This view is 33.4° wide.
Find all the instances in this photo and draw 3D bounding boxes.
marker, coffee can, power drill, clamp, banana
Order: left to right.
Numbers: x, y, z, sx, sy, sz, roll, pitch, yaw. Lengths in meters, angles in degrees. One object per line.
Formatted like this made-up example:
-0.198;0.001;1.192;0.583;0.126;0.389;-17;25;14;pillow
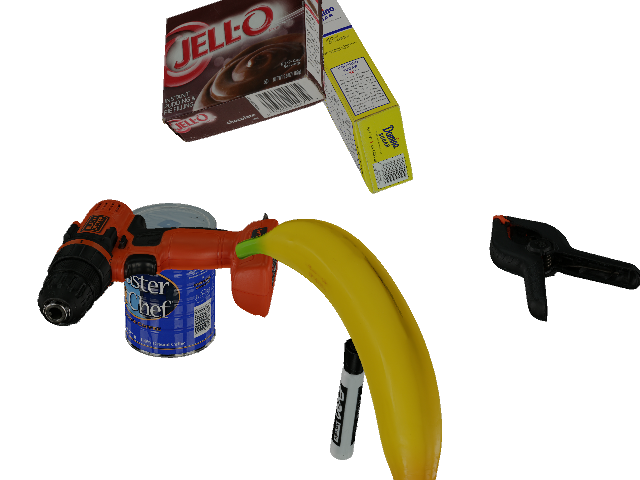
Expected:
-0.133;0.022;0.914;0.187;0.057;0.184;6;28;2;power drill
-0.166;0.043;1.177;0.103;0.140;0.103;2;27;-1;coffee can
0.022;0.122;0.823;0.020;0.121;0.020;4;37;-3;marker
0.023;0.051;0.612;0.037;0.070;0.198;2;43;-46;banana
0.232;0.018;1.061;0.120;0.039;0.171;-7;32;-14;clamp

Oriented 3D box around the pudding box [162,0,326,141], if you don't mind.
-0.053;-0.126;0.739;0.114;0.090;0.039;-13;-29;19;pudding box

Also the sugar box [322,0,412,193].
0.027;-0.134;0.937;0.048;0.176;0.093;-19;-40;-3;sugar box
